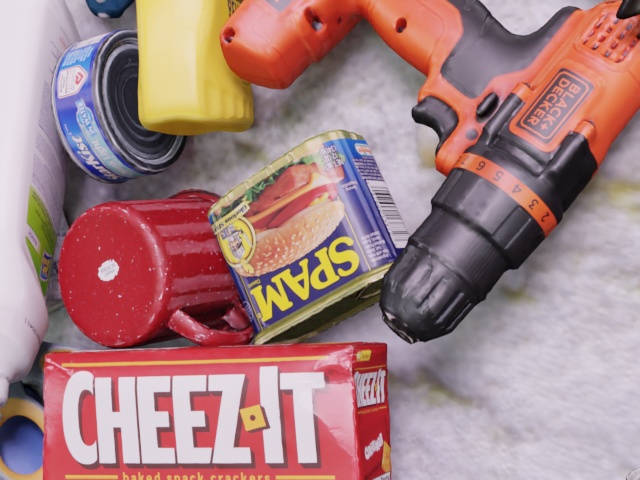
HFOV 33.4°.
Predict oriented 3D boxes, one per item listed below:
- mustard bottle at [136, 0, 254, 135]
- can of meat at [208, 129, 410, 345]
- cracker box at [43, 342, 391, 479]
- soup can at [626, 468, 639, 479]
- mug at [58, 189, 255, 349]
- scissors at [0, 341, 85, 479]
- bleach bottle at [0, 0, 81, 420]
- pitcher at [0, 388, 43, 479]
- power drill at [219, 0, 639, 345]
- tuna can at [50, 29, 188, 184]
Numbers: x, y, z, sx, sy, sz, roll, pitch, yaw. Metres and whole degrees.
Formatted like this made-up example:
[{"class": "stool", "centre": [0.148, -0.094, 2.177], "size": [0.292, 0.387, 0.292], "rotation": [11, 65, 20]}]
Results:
[{"class": "mustard bottle", "centre": [-0.070, -0.155, 0.579], "size": [0.058, 0.096, 0.191], "rotation": [-2, 91, 12]}, {"class": "can of meat", "centre": [-0.004, 0.001, 0.573], "size": [0.102, 0.057, 0.084], "rotation": [-31, 75, 28]}, {"class": "cracker box", "centre": [-0.049, 0.158, 0.518], "size": [0.164, 0.072, 0.214], "rotation": [-4, 84, 16]}, {"class": "soup can", "centre": [0.178, 0.149, 0.465], "size": [0.069, 0.068, 0.102], "rotation": [-14, 85, 31]}, {"class": "mug", "centre": [-0.086, 0.025, 0.609], "size": [0.117, 0.081, 0.093], "rotation": [42, 113, 23]}, {"class": "scissors", "centre": [-0.198, 0.066, 0.614], "size": [0.202, 0.016, 0.096], "rotation": [34, 68, 4]}, {"class": "bleach bottle", "centre": [-0.179, -0.024, 0.595], "size": [0.068, 0.102, 0.251], "rotation": [-4, 60, 5]}, {"class": "pitcher", "centre": [-0.168, 0.202, 0.648], "size": [0.243, 0.144, 0.149], "rotation": [48, 156, 16]}, {"class": "power drill", "centre": [0.043, -0.066, 0.508], "size": [0.188, 0.057, 0.184], "rotation": [37, 83, 23]}, {"class": "tuna can", "centre": [-0.113, -0.077, 0.617], "size": [0.034, 0.086, 0.086], "rotation": [-9, 88, 30]}]
